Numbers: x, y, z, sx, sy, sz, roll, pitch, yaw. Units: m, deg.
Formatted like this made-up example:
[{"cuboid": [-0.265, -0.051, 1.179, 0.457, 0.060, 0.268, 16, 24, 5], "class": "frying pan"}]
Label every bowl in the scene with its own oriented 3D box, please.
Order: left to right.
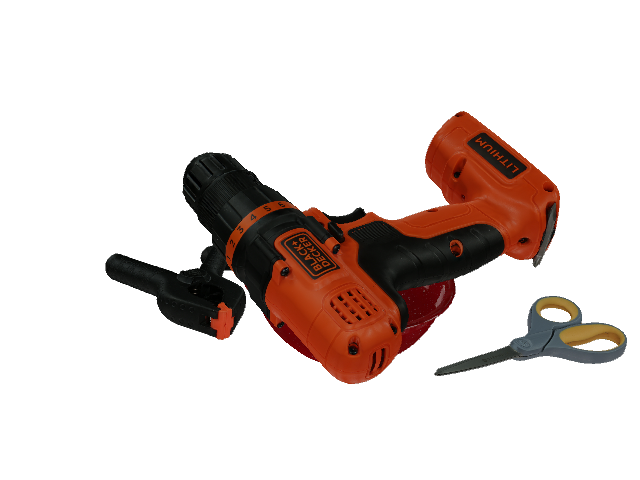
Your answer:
[{"cuboid": [0.021, 0.050, 0.822, 0.162, 0.055, 0.162, 3, 27, -2], "class": "bowl"}]

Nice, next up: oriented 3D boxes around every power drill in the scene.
[{"cuboid": [0.032, -0.014, 0.636, 0.187, 0.057, 0.185, -24, 53, -26], "class": "power drill"}]

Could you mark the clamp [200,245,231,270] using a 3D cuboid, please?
[{"cuboid": [-0.015, 0.017, 1.139, 0.210, 0.036, 0.164, 24, 35, 12], "class": "clamp"}]

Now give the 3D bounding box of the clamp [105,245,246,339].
[{"cuboid": [-0.111, 0.042, 0.982, 0.120, 0.039, 0.172, -15, 29, -32], "class": "clamp"}]

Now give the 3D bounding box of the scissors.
[{"cuboid": [0.170, 0.081, 0.918, 0.201, 0.016, 0.096, -1, 31, -22], "class": "scissors"}]
